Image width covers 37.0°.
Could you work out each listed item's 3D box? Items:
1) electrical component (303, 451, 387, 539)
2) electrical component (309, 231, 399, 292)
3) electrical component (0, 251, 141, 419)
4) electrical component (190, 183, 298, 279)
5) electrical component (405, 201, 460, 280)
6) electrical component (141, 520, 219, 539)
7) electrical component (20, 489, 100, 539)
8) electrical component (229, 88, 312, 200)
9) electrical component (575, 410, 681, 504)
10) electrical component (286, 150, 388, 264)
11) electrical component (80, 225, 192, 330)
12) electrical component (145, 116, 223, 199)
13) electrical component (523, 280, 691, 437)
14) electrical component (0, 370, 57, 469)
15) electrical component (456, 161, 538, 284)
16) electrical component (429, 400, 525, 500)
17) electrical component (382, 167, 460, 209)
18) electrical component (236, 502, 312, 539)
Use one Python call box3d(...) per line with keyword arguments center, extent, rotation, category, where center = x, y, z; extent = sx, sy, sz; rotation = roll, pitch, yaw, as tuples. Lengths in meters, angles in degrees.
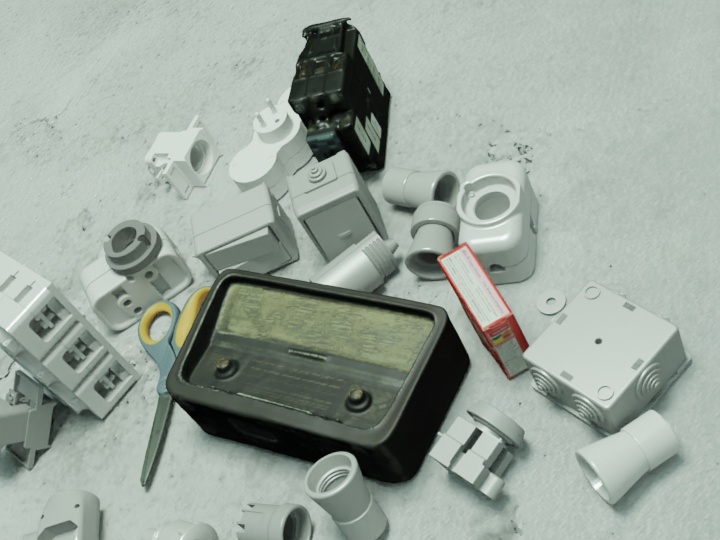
box3d(center=(-0.008, 0.172, 0.798), extent=(0.044, 0.065, 0.044), rotation=(-23, 29, 14), category="electrical component")
box3d(center=(0.000, 0.000, 0.946), extent=(0.081, 0.043, 0.043), rotation=(-38, 47, -6), category="electrical component")
box3d(center=(-0.279, 0.063, 0.961), extent=(0.089, 0.150, 0.061), rotation=(24, 67, 38), category="electrical component")
box3d(center=(-0.114, -0.025, 1.010), extent=(0.096, 0.061, 0.061), rotation=(-23, 47, 8), category="electrical component")
box3d(center=(0.065, -0.026, 0.933), extent=(0.045, 0.045, 0.055), rotation=(-5, 52, 23), category="electrical component")
box3d(center=(-0.145, 0.218, 0.846), extent=(0.062, 0.048, 0.048), rotation=(5, 57, 37), category="electrical component")
box3d(center=(-0.254, 0.231, 0.889), extent=(0.079, 0.043, 0.077), rotation=(-19, 48, 11), category="electrical component")
box3d(center=(-0.083, -0.139, 1.076), extent=(0.052, 0.073, 0.138), rotation=(19, 64, 36), category="electrical component")
box3d(center=(0.190, 0.128, 0.753), extent=(0.065, 0.044, 0.044), rotation=(-32, 47, -6), category="electrical component")
box3d(center=(-0.022, -0.055, 0.964), extent=(0.062, 0.096, 0.061), rotation=(-24, 48, 8), category="electrical component")
box3d(center=(-0.219, 0.004, 1.044), extent=(0.095, 0.053, 0.059), rotation=(-35, 47, -2), category="electrical component")
box3d(center=(-0.188, -0.119, 1.135), extent=(0.064, 0.042, 0.081), rotation=(5, 56, 32), category="electrical component")
box3d(center=(0.182, 0.065, 0.800), extent=(0.099, 0.048, 0.100), rotation=(-46, 48, -13), category="electrical component")
box3d(center=(-0.315, 0.137, 0.971), extent=(0.042, 0.064, 0.081), rotation=(24, 109, 37), category="electrical component")
box3d(center=(0.117, -0.043, 0.911), extent=(0.054, 0.059, 0.095), rotation=(-7, 52, 22), category="electrical component")
box3d(center=(0.090, 0.131, 0.797), extent=(0.066, 0.048, 0.055), rotation=(29, 79, 39), category="electrical component")
box3d(center=(0.053, -0.073, 0.980), extent=(0.065, 0.044, 0.044), rotation=(14, 62, 39), category="electrical component")
box3d(center=(-0.067, 0.198, 0.826), extent=(0.046, 0.040, 0.040), rotation=(-1, 54, 33), category="electrical component")
